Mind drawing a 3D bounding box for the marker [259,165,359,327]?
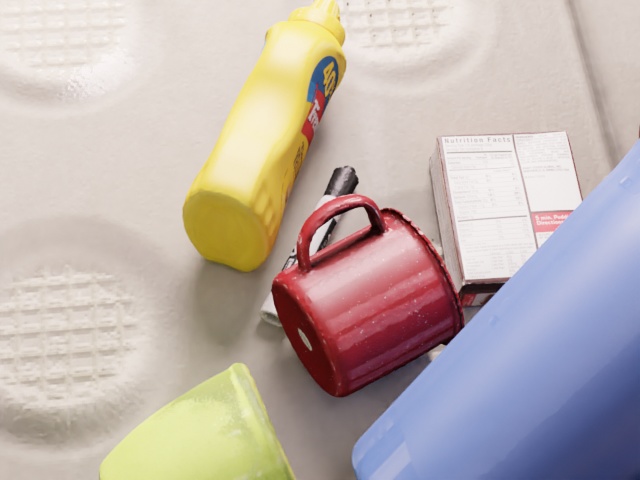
[{"bbox_3d":[-0.005,0.001,0.685,0.020,0.020,0.121,23,64,8],"label":"marker"}]

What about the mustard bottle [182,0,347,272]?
[{"bbox_3d":[-0.026,-0.081,0.682,0.058,0.096,0.191,18,63,7],"label":"mustard bottle"}]

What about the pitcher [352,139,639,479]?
[{"bbox_3d":[0.134,0.067,0.564,0.243,0.149,0.145,-45,62,8],"label":"pitcher"}]

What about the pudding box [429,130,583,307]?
[{"bbox_3d":[0.123,-0.015,0.690,0.090,0.039,0.113,-3,61,-4],"label":"pudding box"}]

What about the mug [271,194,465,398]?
[{"bbox_3d":[0.022,0.030,0.619,0.081,0.117,0.093,-27,31,-16],"label":"mug"}]
